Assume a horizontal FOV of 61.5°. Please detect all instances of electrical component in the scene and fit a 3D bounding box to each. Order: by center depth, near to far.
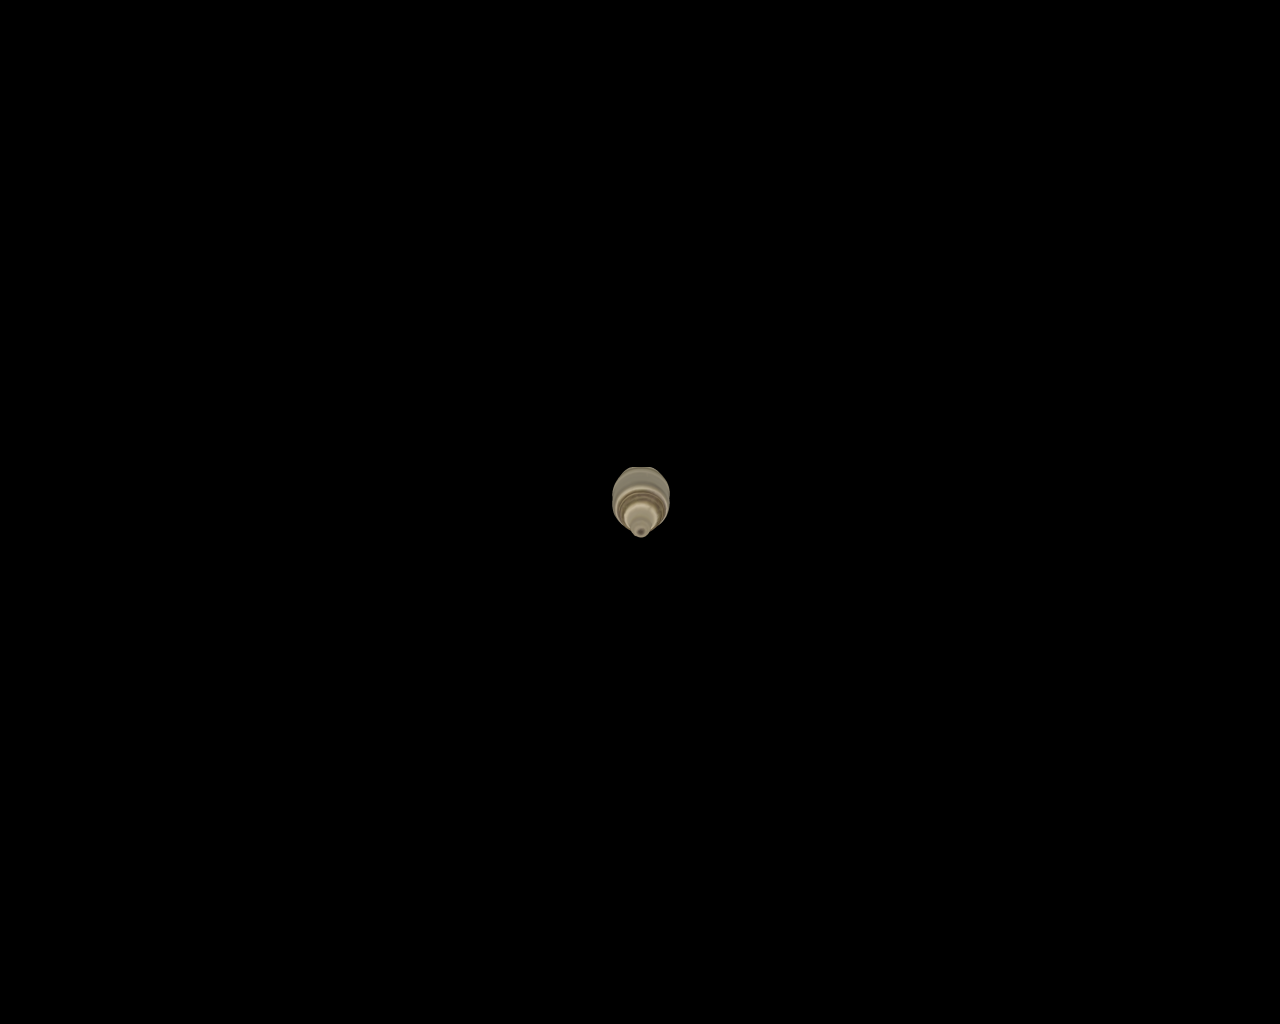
[{"bbox_3d":[0.001,-0.003,0.650,0.035,0.035,0.061,0,28,0],"label":"electrical component"}]
